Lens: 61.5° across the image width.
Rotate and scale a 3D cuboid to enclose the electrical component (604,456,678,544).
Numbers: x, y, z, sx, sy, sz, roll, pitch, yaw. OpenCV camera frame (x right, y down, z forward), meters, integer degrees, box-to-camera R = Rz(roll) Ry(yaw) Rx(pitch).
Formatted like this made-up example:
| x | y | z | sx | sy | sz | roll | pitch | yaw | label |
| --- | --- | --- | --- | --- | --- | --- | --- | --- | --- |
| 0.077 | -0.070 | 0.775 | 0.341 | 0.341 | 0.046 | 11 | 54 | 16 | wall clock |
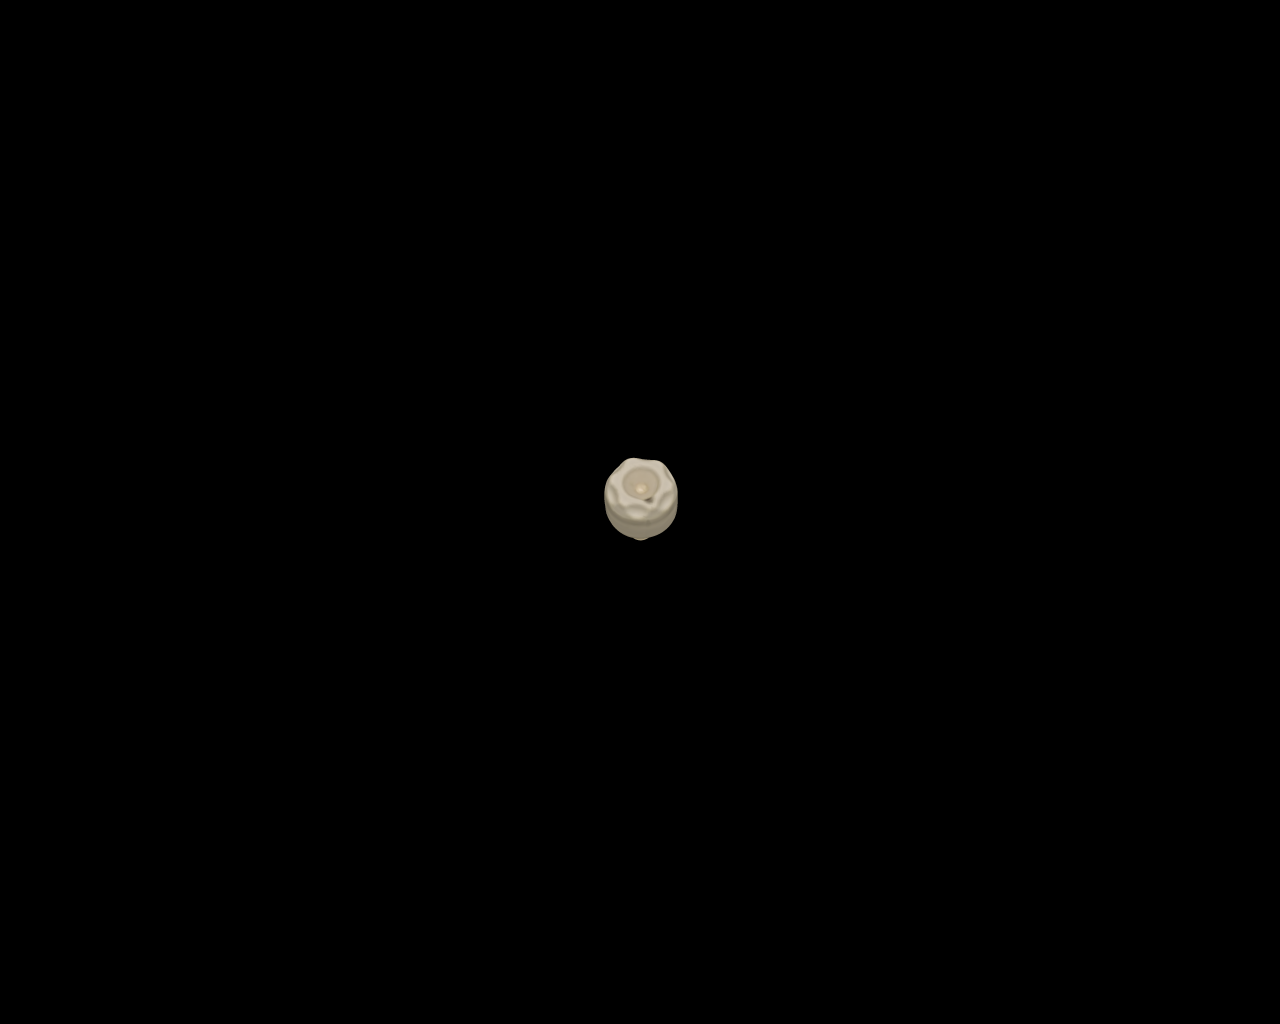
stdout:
| x | y | z | sx | sy | sz | roll | pitch | yaw | label |
| --- | --- | --- | --- | --- | --- | --- | --- | --- | --- |
| 0.001 | -0.003 | 0.650 | 0.043 | 0.043 | 0.062 | 0 | -30 | 0 | electrical component |
